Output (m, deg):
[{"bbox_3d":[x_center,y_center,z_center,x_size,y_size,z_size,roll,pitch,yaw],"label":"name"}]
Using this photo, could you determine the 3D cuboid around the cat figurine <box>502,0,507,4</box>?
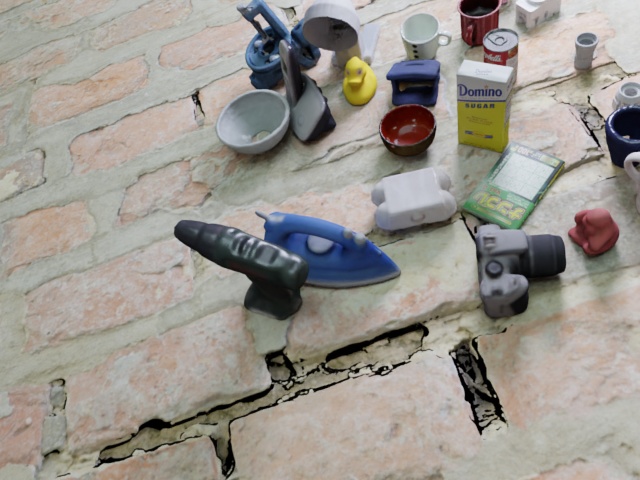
[{"bbox_3d":[0.395,-0.603,1.293,0.127,0.118,0.067,12,63,23],"label":"cat figurine"}]

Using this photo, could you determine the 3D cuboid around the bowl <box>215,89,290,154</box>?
[{"bbox_3d":[-0.137,-0.244,1.244,0.167,0.075,0.167,-7,57,12],"label":"bowl"}]

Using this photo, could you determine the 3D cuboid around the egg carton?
[{"bbox_3d":[0.170,-0.071,1.049,0.150,0.069,0.107,-13,56,8],"label":"egg carton"}]

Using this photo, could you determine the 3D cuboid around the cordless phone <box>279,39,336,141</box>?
[{"bbox_3d":[-0.042,-0.311,1.192,0.094,0.185,0.147,-30,55,-3],"label":"cordless phone"}]

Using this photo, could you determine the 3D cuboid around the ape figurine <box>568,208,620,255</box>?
[{"bbox_3d":[0.445,-0.021,0.924,0.076,0.092,0.078,5,60,19],"label":"ape figurine"}]

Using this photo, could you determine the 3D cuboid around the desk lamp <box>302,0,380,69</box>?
[{"bbox_3d":[0.048,-0.478,1.255,0.117,0.214,0.203,4,60,19],"label":"desk lamp"}]

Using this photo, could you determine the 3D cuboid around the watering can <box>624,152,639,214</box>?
[{"bbox_3d":[0.569,-0.108,0.881,0.172,0.194,0.101,-1,58,16],"label":"watering can"}]

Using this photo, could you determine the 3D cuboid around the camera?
[{"bbox_3d":[0.321,0.037,0.917,0.136,0.101,0.143,-5,57,13],"label":"camera"}]

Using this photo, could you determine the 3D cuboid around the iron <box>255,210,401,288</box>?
[{"bbox_3d":[0.009,0.004,1.004,0.257,0.142,0.119,8,61,21],"label":"iron"}]

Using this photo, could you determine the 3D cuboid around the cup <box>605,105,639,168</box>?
[{"bbox_3d":[0.545,-0.180,0.994,0.091,0.095,0.118,32,71,30],"label":"cup"}]

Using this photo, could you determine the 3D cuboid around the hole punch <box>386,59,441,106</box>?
[{"bbox_3d":[0.196,-0.346,1.203,0.108,0.091,0.101,3,59,18],"label":"hole punch"}]

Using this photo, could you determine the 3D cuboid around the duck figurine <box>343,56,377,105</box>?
[{"bbox_3d":[0.081,-0.360,1.248,0.077,0.086,0.104,1,59,17],"label":"duck figurine"}]

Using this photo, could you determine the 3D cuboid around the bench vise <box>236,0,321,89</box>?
[{"bbox_3d":[-0.099,-0.470,1.288,0.121,0.220,0.208,30,70,30],"label":"bench vise"}]

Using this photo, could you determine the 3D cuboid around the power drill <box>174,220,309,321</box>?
[{"bbox_3d":[-0.116,0.052,0.969,0.228,0.209,0.076,13,63,23],"label":"power drill"}]
